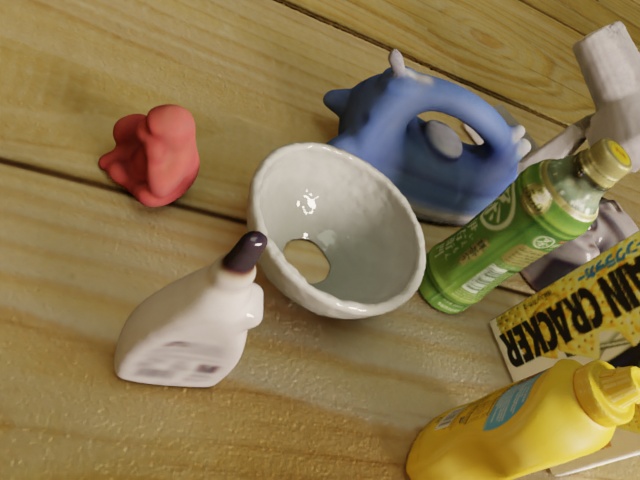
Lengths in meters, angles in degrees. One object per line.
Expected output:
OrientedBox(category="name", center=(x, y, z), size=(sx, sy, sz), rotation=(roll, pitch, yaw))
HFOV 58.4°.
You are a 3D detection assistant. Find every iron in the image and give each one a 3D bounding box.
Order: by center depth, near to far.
OrientedBox(category="iron", center=(0.135, -0.103, 0.608), size=(0.259, 0.141, 0.118), rotation=(17, 51, -22))

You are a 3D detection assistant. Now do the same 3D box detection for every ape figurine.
OrientedBox(category="ape figurine", center=(-0.126, -0.072, 0.449), size=(0.076, 0.092, 0.077), rotation=(6, 56, -30))

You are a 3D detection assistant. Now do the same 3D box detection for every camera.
OrientedBox(category="camera", center=(0.323, 0.028, 0.667), size=(0.144, 0.100, 0.136), rotation=(-13, 67, -39))

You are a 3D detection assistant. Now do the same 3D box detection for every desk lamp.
OrientedBox(category="desk lamp", center=(0.325, -0.146, 0.713), size=(0.118, 0.213, 0.203), rotation=(-28, 77, -42))

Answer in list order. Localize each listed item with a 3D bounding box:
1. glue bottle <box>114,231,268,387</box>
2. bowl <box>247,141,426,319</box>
OrientedBox(category="glue bottle", center=(-0.069, 0.044, 0.347), size=(0.078, 0.173, 0.037), rotation=(14, 52, -25))
OrientedBox(category="bowl", center=(0.005, 0.002, 0.494), size=(0.168, 0.074, 0.167), rotation=(17, 51, -22))
